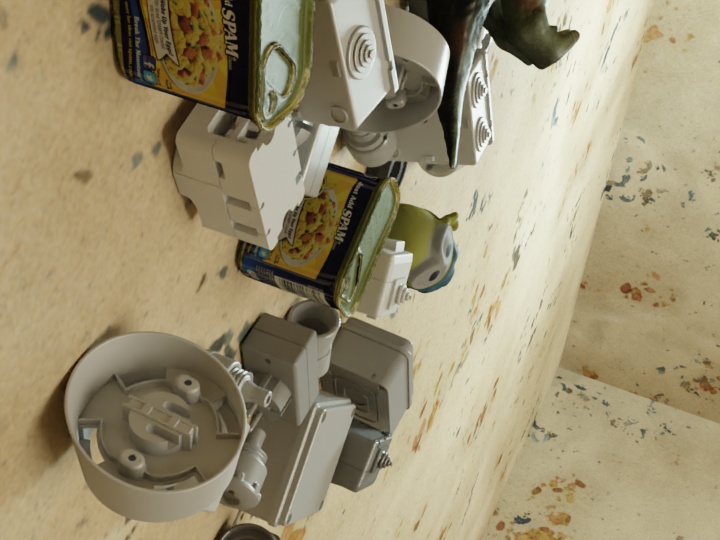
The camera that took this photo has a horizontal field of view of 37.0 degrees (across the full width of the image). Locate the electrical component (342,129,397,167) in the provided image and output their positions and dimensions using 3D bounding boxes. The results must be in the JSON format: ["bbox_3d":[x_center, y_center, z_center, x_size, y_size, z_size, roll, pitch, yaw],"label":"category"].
[{"bbox_3d":[0.005,-0.111,0.866,0.078,0.040,0.040,46,64,-72],"label":"electrical component"}]

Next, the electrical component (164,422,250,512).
[{"bbox_3d":[-0.116,0.121,0.718,0.076,0.047,0.065,54,57,-71],"label":"electrical component"}]

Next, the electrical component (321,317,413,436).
[{"bbox_3d":[0.009,0.106,1.057,0.057,0.078,0.113,-58,159,-30],"label":"electrical component"}]

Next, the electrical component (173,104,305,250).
[{"bbox_3d":[-0.073,-0.062,0.638,0.089,0.056,0.050,83,30,-56],"label":"electrical component"}]

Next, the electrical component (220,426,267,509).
[{"bbox_3d":[-0.093,0.151,0.840,0.048,0.048,0.062,88,20,-51],"label":"electrical component"}]

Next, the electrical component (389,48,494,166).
[{"bbox_3d":[0.061,-0.136,0.901,0.048,0.100,0.099,-58,147,-48],"label":"electrical component"}]

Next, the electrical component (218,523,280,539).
[{"bbox_3d":[-0.096,0.252,0.918,0.057,0.058,0.078,92,23,-52],"label":"electrical component"}]

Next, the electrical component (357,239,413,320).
[{"bbox_3d":[0.000,0.000,0.874,0.062,0.096,0.061,-8,114,-72],"label":"electrical component"}]

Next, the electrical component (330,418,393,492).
[{"bbox_3d":[-0.016,0.173,1.017,0.061,0.096,0.062,-69,164,3],"label":"electrical component"}]

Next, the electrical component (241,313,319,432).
[{"bbox_3d":[-0.070,0.092,0.837,0.083,0.047,0.075,90,24,-48],"label":"electrical component"}]

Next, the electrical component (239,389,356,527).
[{"bbox_3d":[-0.058,0.158,0.936,0.109,0.056,0.108,17,92,-74],"label":"electrical component"}]

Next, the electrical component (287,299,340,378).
[{"bbox_3d":[-0.041,0.062,0.912,0.065,0.044,0.044,98,19,-47],"label":"electrical component"}]

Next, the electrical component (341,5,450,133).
[{"bbox_3d":[0.013,-0.141,0.763,0.099,0.099,0.064,67,39,-67],"label":"electrical component"}]

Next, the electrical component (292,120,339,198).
[{"bbox_3d":[-0.048,-0.096,0.698,0.076,0.047,0.083,6,102,-74],"label":"electrical component"}]

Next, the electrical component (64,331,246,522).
[{"bbox_3d":[-0.114,0.090,0.608,0.099,0.099,0.064,-57,165,-41],"label":"electrical component"}]

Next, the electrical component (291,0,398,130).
[{"bbox_3d":[-0.033,-0.131,0.612,0.048,0.100,0.099,-53,145,-37],"label":"electrical component"}]

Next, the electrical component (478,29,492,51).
[{"bbox_3d":[0.109,-0.231,1.066,0.079,0.043,0.077,-30,136,-67],"label":"electrical component"}]

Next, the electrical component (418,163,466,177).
[{"bbox_3d":[0.088,-0.125,1.099,0.047,0.055,0.055,-40,145,-55],"label":"electrical component"}]

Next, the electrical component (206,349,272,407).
[{"bbox_3d":[-0.089,0.078,0.731,0.035,0.061,0.035,19,90,-74],"label":"electrical component"}]
